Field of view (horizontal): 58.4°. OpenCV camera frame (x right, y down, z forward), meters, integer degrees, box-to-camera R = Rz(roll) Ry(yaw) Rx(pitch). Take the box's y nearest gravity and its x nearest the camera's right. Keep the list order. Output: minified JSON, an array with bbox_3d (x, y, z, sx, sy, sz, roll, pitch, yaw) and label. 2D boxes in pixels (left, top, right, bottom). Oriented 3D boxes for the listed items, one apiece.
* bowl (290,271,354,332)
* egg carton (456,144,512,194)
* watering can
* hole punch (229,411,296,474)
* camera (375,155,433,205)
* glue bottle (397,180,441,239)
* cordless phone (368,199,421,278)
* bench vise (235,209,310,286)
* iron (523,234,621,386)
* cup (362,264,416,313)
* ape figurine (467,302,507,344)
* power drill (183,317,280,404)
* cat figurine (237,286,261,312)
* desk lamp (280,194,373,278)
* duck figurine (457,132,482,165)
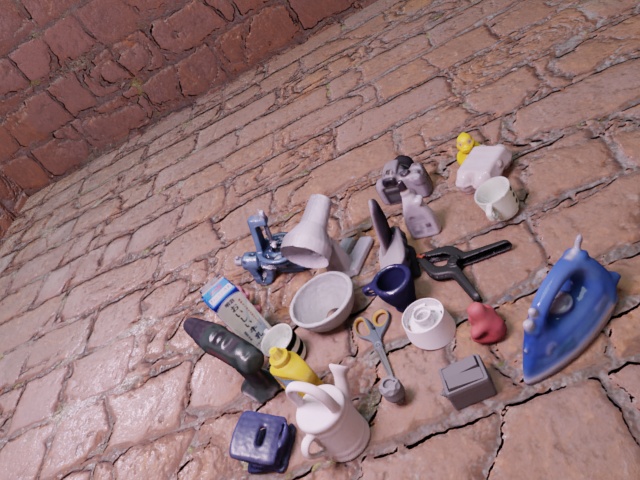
[{"bbox_3d":[0.017,0.158,1.347,0.167,0.075,0.167,-22,35,17],"label":"bowl"},{"bbox_3d":[0.412,-0.178,1.436,0.107,0.070,0.150,8,52,46],"label":"egg carton"},{"bbox_3d":[0.008,0.311,1.054,0.100,0.195,0.173,-18,37,23],"label":"watering can"},{"bbox_3d":[-0.113,0.399,1.141,0.100,0.091,0.108,-14,38,28],"label":"hole punch"},{"bbox_3d":[0.230,-0.182,1.567,0.142,0.101,0.137,-11,40,31],"label":"camera"},{"bbox_3d":[0.226,-0.077,1.374,0.078,0.174,0.037,-13,39,29],"label":"glue bottle"},{"bbox_3d":[0.152,0.005,1.323,0.094,0.185,0.147,-26,34,12],"label":"cordless phone"},{"bbox_3d":[-0.151,0.026,1.524,0.207,0.220,0.121,-27,34,10],"label":"bench vise"},{"bbox_3d":[0.412,0.117,1.000,0.259,0.142,0.118,-48,36,-19],"label":"iron"},{"bbox_3d":[0.160,0.118,1.256,0.117,0.095,0.091,-20,36,20],"label":"cup"},{"bbox_3d":[0.309,0.151,1.090,0.078,0.092,0.075,-47,35,-18],"label":"ape figurine"},{"bbox_3d":[-0.186,0.265,1.265,0.228,0.209,0.076,10,53,46],"label":"power drill"},{"bbox_3d":[-0.206,0.170,1.483,0.067,0.118,0.127,-32,34,3],"label":"cat figurine"},{"bbox_3d":[0.013,0.005,1.415,0.117,0.214,0.203,-3,44,38],"label":"desk lamp"},{"bbox_3d":[0.393,-0.249,1.525,0.077,0.086,0.104,-17,37,24],"label":"duck figurine"}]
